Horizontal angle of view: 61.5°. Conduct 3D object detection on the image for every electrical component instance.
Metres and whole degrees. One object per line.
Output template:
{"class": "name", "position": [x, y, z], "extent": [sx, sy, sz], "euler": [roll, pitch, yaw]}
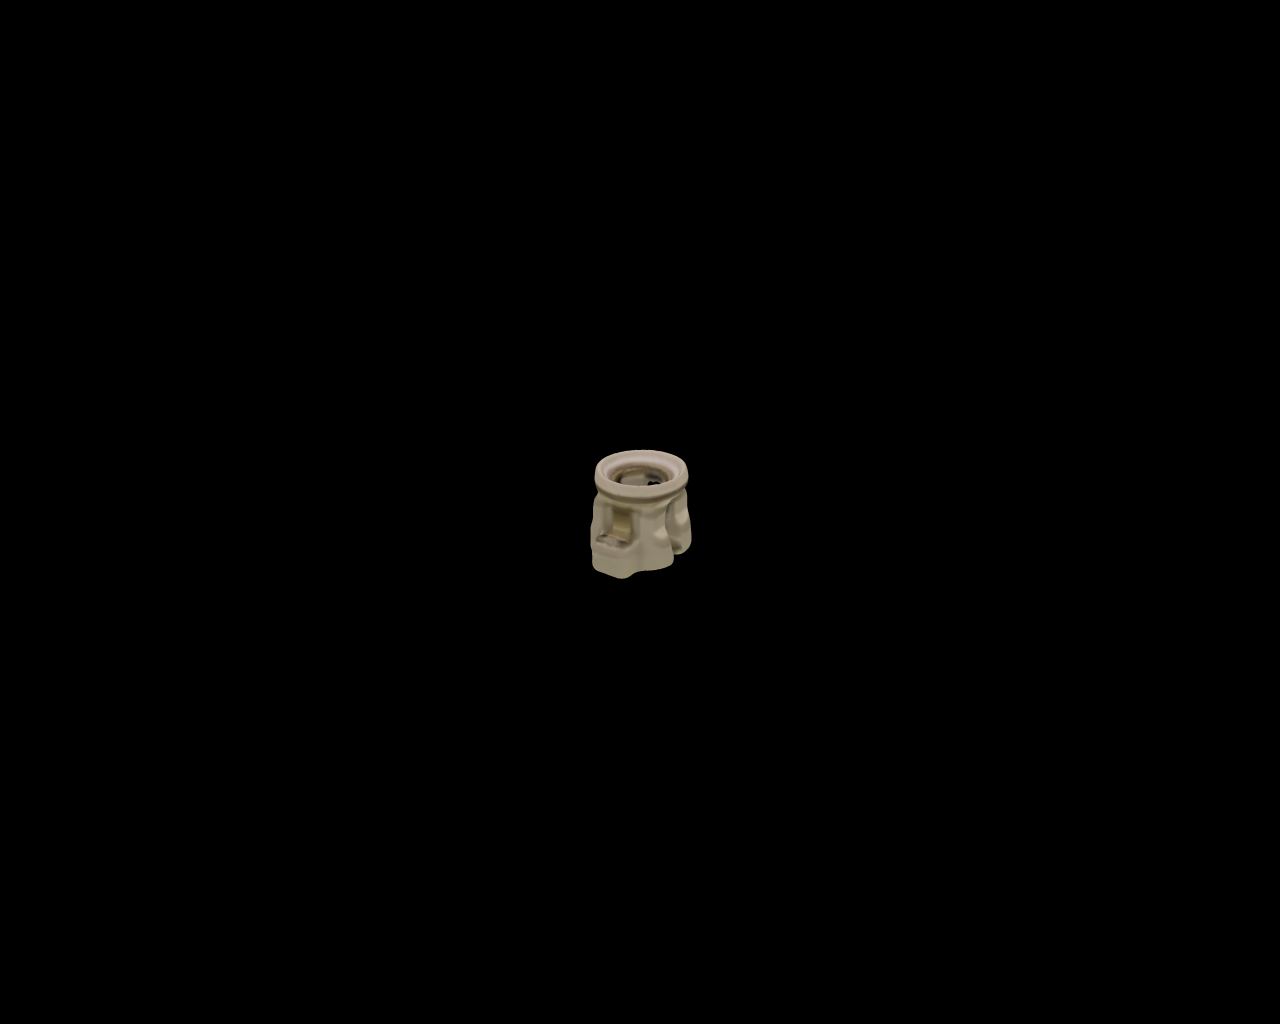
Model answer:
{"class": "electrical component", "position": [0.001, -0.003, 0.650], "extent": [0.058, 0.056, 0.078], "euler": [16, 31, 28]}
